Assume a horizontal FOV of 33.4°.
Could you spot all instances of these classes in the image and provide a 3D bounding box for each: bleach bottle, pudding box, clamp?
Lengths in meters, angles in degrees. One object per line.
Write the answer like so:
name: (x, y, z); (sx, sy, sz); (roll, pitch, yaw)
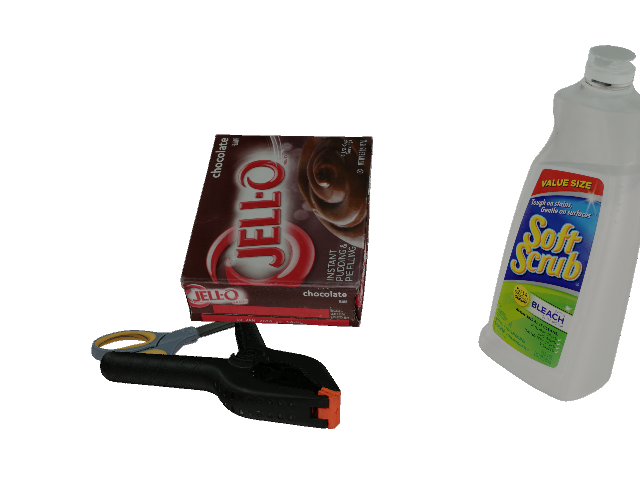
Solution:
bleach bottle: (0.175, -0.015, 0.745); (0.067, 0.251, 0.103); (-19, 37, -33)
pudding box: (-0.019, -0.008, 0.568); (0.090, 0.039, 0.113); (2, 45, 6)
clamp: (-0.057, 0.107, 0.898); (0.210, 0.036, 0.164); (13, 21, 35)

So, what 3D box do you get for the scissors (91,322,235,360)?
scissors: (-0.144, 0.114, 1.155); (0.201, 0.016, 0.096); (-6, 29, -23)
